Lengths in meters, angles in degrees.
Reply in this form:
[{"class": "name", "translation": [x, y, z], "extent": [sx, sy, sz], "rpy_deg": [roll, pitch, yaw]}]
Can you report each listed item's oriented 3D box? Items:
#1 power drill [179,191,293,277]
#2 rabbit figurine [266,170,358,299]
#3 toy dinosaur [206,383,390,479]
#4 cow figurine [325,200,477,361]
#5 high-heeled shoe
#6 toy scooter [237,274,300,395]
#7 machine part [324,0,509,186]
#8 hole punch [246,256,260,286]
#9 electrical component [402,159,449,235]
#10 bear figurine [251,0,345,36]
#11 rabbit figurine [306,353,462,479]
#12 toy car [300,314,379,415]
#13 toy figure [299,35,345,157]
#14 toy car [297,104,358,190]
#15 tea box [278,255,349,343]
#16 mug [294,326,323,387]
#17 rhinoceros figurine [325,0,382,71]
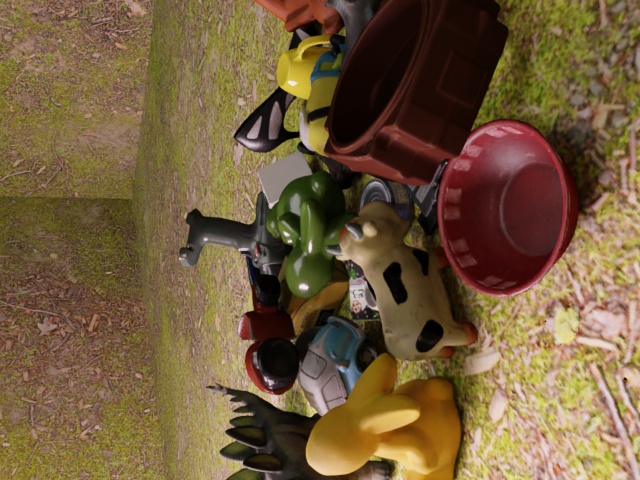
[{"class": "power drill", "translation": [-0.149, 0.019, 0.987], "extent": [0.086, 0.207, 0.232], "rpy_deg": [52, -139, -70]}, {"class": "rabbit figurine", "translation": [-0.002, -0.002, 0.776], "extent": [0.159, 0.121, 0.170], "rpy_deg": [132, 146, -53]}, {"class": "toy dinosaur", "translation": [-0.047, 0.318, 0.824], "extent": [0.472, 0.198, 0.105], "rpy_deg": [17, 103, 61]}, {"class": "cow figurine", "translation": [0.086, 0.044, 0.620], "extent": [0.085, 0.127, 0.195], "rpy_deg": [-46, 53, 52]}, {"class": "high-heeled shoe", "translation": [-0.080, -0.276, 0.932], "extent": [0.086, 0.145, 0.248], "rpy_deg": [14, 105, 63]}, {"class": "toy scooter", "translation": [-0.085, 0.153, 0.815], "extent": [0.135, 0.075, 0.184], "rpy_deg": [125, 140, -51]}, {"class": "machine part", "translation": [0.089, -0.167, 0.580], "extent": [0.201, 0.087, 0.202], "rpy_deg": [-69, 21, 3]}, {"class": "hole punch", "translation": [-0.110, 0.056, 1.075], "extent": [0.116, 0.092, 0.142], "rpy_deg": [134, 126, -60]}, {"class": "electrical component", "translation": [0.130, -0.060, 0.618], "extent": [0.119, 0.048, 0.075], "rpy_deg": [-64, 36, 40]}, {"class": "bear figurine", "translation": [-0.014, -0.378, 0.815], "extent": [0.120, 0.132, 0.196], "rpy_deg": [-51, 26, 4]}, {"class": "rabbit figurine", "translation": [0.071, 0.217, 0.605], "extent": [0.122, 0.173, 0.162], "rpy_deg": [-117, 32, -49]}, {"class": "toy car", "translation": [0.024, 0.192, 0.747], "extent": [0.109, 0.103, 0.161], "rpy_deg": [16, 123, 63]}, {"class": "toy figure", "translation": [0.024, -0.204, 0.761], "extent": [0.089, 0.082, 0.180], "rpy_deg": [-1, 65, 45]}, {"class": "toy car", "translation": [0.007, -0.157, 0.865], "extent": [0.202, 0.053, 0.089], "rpy_deg": [-127, 40, -49]}, {"class": "tea box", "translation": [-0.026, 0.106, 0.887], "extent": [0.068, 0.098, 0.169], "rpy_deg": [-117, 35, -43]}, {"class": "mug", "translation": [-0.017, 0.205, 0.871], "extent": [0.107, 0.109, 0.081], "rpy_deg": [98, 152, -47]}, {"class": "rhinoceros figurine", "translation": [0.058, -0.291, 0.689], "extent": [0.073, 0.112, 0.190], "rpy_deg": [-148, 53, -63]}]
